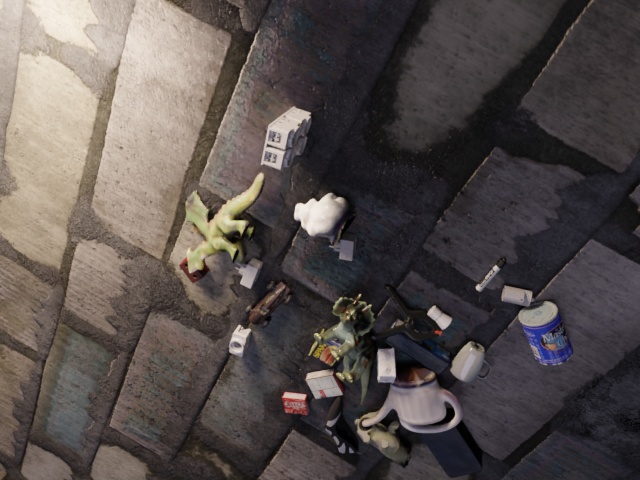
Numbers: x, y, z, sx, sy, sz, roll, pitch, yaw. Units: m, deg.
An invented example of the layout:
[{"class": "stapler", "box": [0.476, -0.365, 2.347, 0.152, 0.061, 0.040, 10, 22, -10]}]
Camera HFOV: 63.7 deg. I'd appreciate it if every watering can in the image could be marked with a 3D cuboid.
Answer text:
[{"class": "watering can", "box": [0.269, 0.509, 1.625, 0.346, 0.105, 0.222, -10, 101, 26]}]

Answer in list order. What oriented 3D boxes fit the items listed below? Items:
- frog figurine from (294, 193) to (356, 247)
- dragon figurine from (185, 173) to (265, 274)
[{"class": "frog figurine", "box": [0.004, -0.072, 1.435, 0.160, 0.122, 0.137, 30, 89, 12]}, {"class": "dragon figurine", "box": [-0.313, -0.063, 1.558, 0.244, 0.123, 0.404, 27, 112, 14]}]
